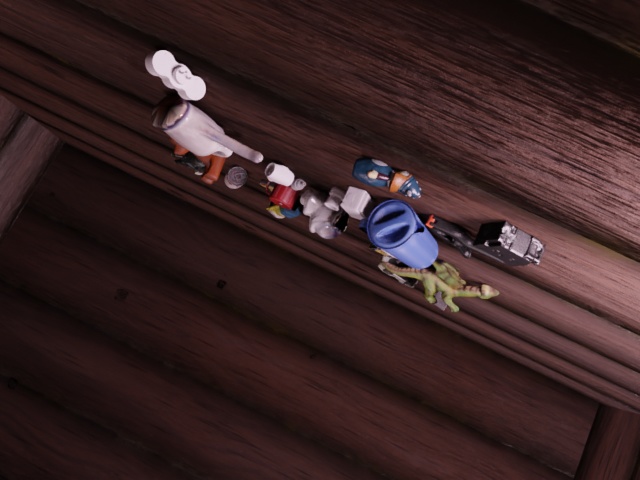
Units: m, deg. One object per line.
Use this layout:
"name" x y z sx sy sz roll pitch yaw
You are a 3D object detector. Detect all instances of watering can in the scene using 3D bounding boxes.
"watering can" -0.309 -0.285 1.359 0.350 0.105 0.221 18 167 46

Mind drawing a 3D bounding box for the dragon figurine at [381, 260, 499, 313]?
"dragon figurine" 0.408 0.123 1.781 0.411 0.124 0.237 23 152 11

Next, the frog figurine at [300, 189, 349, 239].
"frog figurine" 0.005 -0.079 1.562 0.160 0.140 0.120 21 152 23
